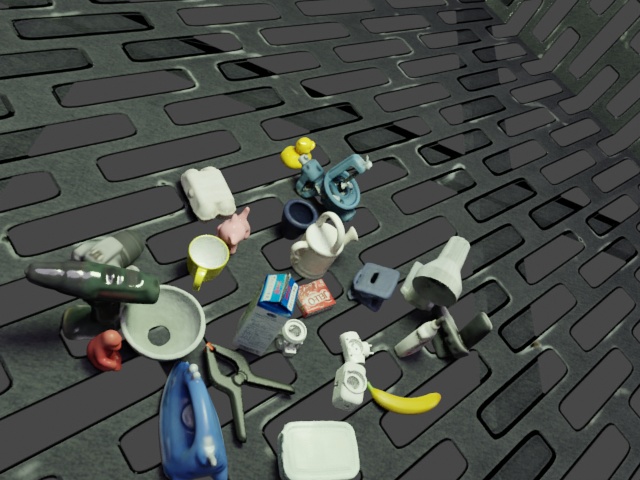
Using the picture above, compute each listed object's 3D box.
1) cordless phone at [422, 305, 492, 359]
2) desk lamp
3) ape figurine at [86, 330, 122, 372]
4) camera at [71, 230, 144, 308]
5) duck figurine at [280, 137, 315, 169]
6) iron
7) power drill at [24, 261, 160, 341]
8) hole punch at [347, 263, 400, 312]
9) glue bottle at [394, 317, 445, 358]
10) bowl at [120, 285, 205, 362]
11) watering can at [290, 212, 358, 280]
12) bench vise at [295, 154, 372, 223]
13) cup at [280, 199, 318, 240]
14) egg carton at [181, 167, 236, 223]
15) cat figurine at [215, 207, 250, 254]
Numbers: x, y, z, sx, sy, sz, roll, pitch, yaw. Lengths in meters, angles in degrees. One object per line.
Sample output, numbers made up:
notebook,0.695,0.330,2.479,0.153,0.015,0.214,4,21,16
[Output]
cordless phone,0.355,0.207,1.438,0.094,0.185,0.147,-10,62,-33
desk lamp,0.297,0.094,1.472,0.118,0.213,0.203,35,47,-1
ape figurine,-0.404,0.204,1.096,0.076,0.092,0.078,28,48,-7
camera,-0.423,0.042,1.200,0.143,0.100,0.137,39,48,4
duck figurine,-0.058,-0.254,1.626,0.105,0.086,0.077,-22,69,-38
iron,-0.233,0.322,1.066,0.119,0.141,0.258,-1,57,-29
power drill,-0.426,0.112,1.074,0.230,0.208,0.075,3,55,-26
hole punch,0.136,0.112,1.455,0.101,0.091,0.109,33,47,-2
glue bottle,0.249,0.227,1.375,0.078,0.173,0.037,-16,65,-36
bowl,-0.323,0.180,1.168,0.168,0.074,0.167,15,51,-18
watering can,0.012,0.003,1.400,0.101,0.194,0.173,46,48,10
bench vise,0.034,-0.163,1.518,0.207,0.219,0.121,26,48,-8
cup,-0.051,-0.038,1.463,0.118,0.095,0.092,27,48,-7
egg carton,-0.278,-0.113,1.415,0.107,0.069,0.150,-14,64,-35
cat figurine,-0.202,-0.028,1.359,0.067,0.117,0.128,32,47,-3
